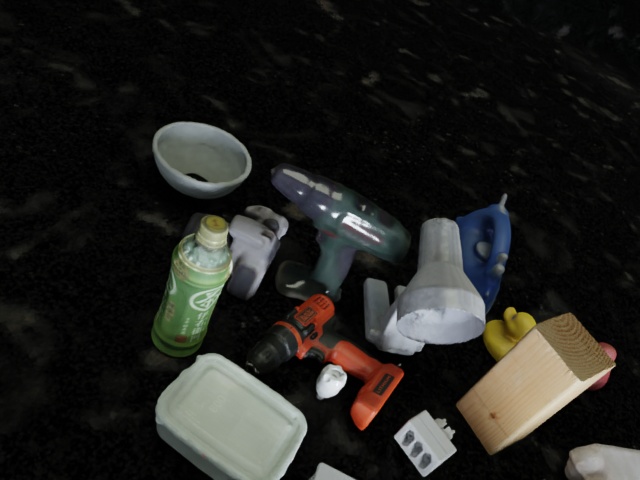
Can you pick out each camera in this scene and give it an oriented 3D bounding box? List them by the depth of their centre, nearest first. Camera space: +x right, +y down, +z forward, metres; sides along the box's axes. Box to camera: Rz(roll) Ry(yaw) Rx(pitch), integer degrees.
[{"bbox_3d":[-0.130,-0.004,0.872,0.137,0.100,0.143,25,40,-4],"label":"camera"}]

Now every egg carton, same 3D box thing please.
[{"bbox_3d":[0.436,0.358,0.835,0.150,0.069,0.107,13,43,-17],"label":"egg carton"}]

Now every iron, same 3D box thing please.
[{"bbox_3d":[0.307,0.030,1.049,0.119,0.141,0.258,23,41,-6],"label":"iron"}]

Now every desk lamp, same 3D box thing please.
[{"bbox_3d":[0.148,0.083,0.849,0.118,0.213,0.203,15,42,-15],"label":"desk lamp"}]

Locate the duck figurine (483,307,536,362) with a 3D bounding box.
[{"bbox_3d":[0.332,0.163,0.967,0.078,0.086,0.104,1,47,-28],"label":"duck figurine"}]

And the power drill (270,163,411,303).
[{"bbox_3d":[0.008,0.003,0.858,0.230,0.208,0.075,19,41,-11],"label":"power drill"}]

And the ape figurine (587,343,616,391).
[{"bbox_3d":[0.475,0.212,0.992,0.078,0.092,0.076,2,47,-27],"label":"ape figurine"}]

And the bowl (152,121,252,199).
[{"bbox_3d":[-0.205,-0.123,0.975,0.168,0.074,0.167,16,42,-14],"label":"bowl"}]
